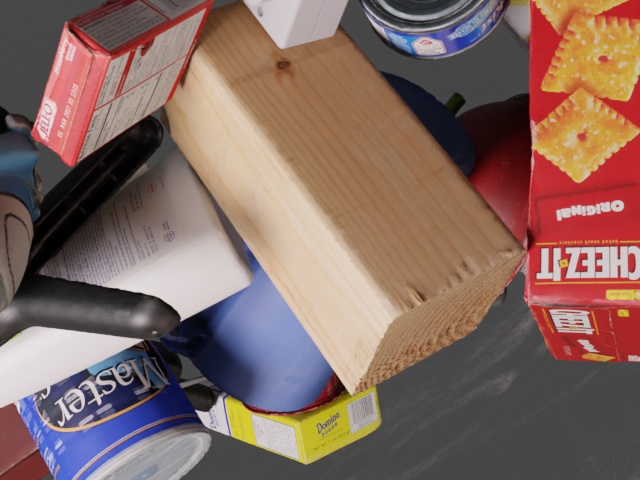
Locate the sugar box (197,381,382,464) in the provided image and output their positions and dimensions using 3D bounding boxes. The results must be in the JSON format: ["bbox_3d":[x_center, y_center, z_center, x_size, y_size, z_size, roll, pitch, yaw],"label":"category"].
[{"bbox_3d":[-0.035,0.152,0.982,0.093,0.048,0.177,-19,-163,-37],"label":"sugar box"}]

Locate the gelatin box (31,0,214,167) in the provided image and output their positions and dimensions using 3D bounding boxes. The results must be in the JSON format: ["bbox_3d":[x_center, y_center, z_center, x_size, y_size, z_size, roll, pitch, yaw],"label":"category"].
[{"bbox_3d":[-0.098,-0.087,0.530,0.089,0.030,0.073,-44,170,-47],"label":"gelatin box"}]

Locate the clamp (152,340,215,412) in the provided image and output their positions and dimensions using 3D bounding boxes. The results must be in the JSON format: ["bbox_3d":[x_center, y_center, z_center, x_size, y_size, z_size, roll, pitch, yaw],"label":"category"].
[{"bbox_3d":[-0.161,0.134,0.908,0.120,0.039,0.171,-32,150,-8],"label":"clamp"}]

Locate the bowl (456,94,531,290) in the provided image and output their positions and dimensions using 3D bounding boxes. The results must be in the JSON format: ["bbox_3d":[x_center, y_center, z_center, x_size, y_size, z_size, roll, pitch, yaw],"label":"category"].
[{"bbox_3d":[0.111,-0.038,0.788,0.055,0.162,0.162,15,137,-15],"label":"bowl"}]

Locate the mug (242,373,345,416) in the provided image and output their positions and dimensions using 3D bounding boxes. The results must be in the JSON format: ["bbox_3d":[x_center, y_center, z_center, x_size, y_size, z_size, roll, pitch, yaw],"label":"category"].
[{"bbox_3d":[-0.041,0.097,0.926,0.117,0.081,0.093,-7,-165,7],"label":"mug"}]

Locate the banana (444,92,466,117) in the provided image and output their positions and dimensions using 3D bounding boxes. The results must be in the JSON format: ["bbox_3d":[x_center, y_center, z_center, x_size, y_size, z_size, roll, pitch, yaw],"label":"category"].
[{"bbox_3d":[0.107,-0.054,0.916,0.069,0.037,0.197,-33,158,-2],"label":"banana"}]

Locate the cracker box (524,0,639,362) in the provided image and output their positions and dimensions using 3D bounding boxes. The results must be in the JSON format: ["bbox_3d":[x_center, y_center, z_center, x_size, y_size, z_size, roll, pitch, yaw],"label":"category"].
[{"bbox_3d":[0.161,-0.047,0.625,0.072,0.213,0.164,-1,163,18],"label":"cracker box"}]

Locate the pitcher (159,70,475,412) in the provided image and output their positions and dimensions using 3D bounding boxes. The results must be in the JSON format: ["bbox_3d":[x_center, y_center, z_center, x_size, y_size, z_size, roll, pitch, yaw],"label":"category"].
[{"bbox_3d":[-0.005,0.001,0.758,0.243,0.145,0.149,-56,-175,32],"label":"pitcher"}]

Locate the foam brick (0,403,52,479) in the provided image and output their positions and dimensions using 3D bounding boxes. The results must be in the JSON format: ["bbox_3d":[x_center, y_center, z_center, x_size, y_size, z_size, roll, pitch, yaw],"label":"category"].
[{"bbox_3d":[-0.224,0.134,0.764,0.053,0.078,0.051,-35,159,3],"label":"foam brick"}]

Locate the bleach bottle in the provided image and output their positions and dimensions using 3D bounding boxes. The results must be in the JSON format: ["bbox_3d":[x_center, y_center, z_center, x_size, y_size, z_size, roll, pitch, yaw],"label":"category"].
[{"bbox_3d":[-0.170,0.041,0.655,0.251,0.103,0.068,-28,135,3],"label":"bleach bottle"}]

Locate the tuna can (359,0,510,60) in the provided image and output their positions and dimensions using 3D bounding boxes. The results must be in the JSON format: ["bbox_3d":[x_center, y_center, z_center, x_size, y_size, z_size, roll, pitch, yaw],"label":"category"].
[{"bbox_3d":[0.063,-0.148,0.602,0.086,0.086,0.033,-37,156,4],"label":"tuna can"}]

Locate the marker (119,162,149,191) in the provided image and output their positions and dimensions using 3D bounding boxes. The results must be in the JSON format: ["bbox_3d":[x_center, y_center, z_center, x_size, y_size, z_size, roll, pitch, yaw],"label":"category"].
[{"bbox_3d":[-0.157,-0.015,0.639,0.121,0.020,0.020,-35,158,-2],"label":"marker"}]

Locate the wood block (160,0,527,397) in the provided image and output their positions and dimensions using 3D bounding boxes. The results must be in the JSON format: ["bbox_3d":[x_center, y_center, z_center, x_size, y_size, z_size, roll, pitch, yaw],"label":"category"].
[{"bbox_3d":[0.005,-0.033,0.586,0.090,0.206,0.090,-24,155,-26],"label":"wood block"}]

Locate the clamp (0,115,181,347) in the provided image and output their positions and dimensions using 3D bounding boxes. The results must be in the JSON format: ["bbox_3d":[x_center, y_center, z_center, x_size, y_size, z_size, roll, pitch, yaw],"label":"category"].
[{"bbox_3d":[-0.165,0.027,0.573,0.210,0.164,0.036,-28,131,5],"label":"clamp"}]

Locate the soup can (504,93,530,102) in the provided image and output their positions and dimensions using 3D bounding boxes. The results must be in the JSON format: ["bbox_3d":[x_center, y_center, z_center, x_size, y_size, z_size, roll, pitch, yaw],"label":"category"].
[{"bbox_3d":[0.180,-0.075,0.938,0.068,0.068,0.102,-31,157,-10],"label":"soup can"}]

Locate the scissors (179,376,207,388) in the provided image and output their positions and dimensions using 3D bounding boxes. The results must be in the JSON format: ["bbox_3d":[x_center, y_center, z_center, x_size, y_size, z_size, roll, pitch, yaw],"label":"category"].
[{"bbox_3d":[-0.185,0.129,0.836,0.202,0.016,0.096,-24,151,6],"label":"scissors"}]

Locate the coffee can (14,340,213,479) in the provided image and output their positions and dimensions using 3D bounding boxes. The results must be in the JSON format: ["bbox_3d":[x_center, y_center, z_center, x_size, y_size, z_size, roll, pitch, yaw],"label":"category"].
[{"bbox_3d":[-0.151,0.103,0.721,0.102,0.140,0.103,-30,157,-14],"label":"coffee can"}]
